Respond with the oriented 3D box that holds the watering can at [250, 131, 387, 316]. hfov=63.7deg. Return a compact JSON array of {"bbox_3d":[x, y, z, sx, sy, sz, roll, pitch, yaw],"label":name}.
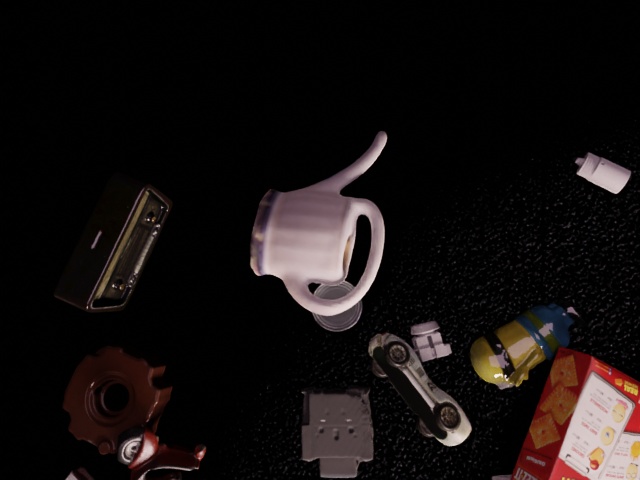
[{"bbox_3d":[0.003,-0.044,0.884,0.224,0.102,0.354,6,65,10],"label":"watering can"}]
